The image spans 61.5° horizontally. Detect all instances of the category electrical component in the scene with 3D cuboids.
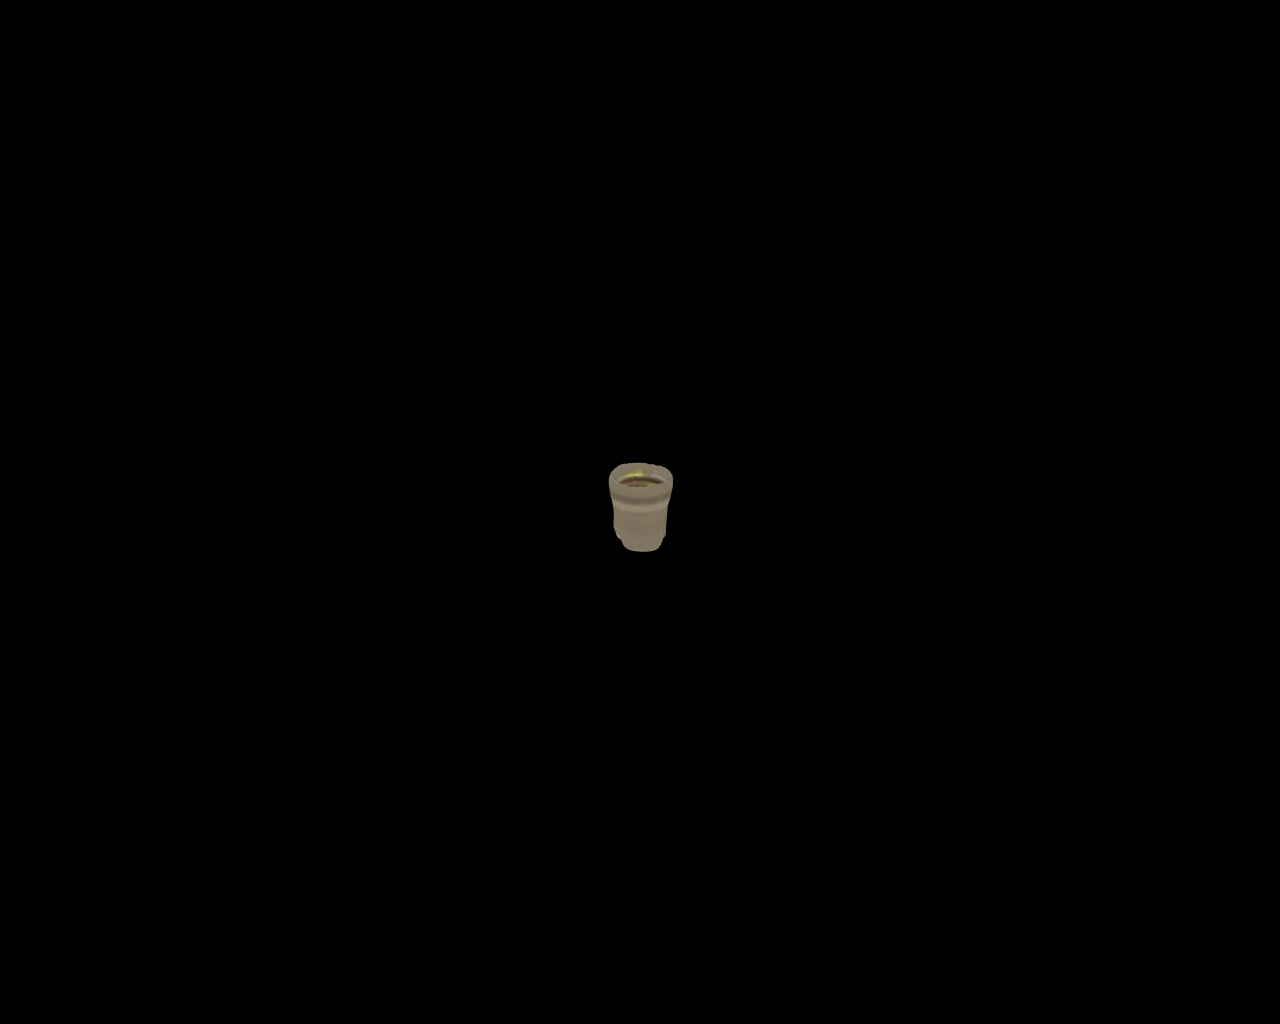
[{"bbox_3d":[0.001,-0.003,0.650,0.040,0.046,0.040,0,24,0],"label":"electrical component"}]
